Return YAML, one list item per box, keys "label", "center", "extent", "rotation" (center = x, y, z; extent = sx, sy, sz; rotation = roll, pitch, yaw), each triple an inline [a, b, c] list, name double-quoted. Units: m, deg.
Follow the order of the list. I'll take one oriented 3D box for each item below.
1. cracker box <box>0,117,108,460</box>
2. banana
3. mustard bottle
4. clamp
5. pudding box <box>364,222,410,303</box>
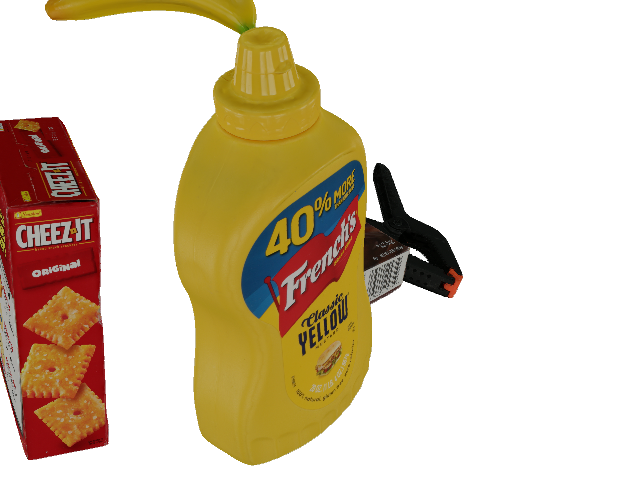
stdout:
- label: "cracker box"
  center: [-0.213, 0.032, 0.824]
  extent: [0.072, 0.214, 0.164]
  rotation: [-7, 30, -22]
- label: "banana"
  center: [-0.135, -0.204, 0.904]
  extent: [0.198, 0.069, 0.037]
  rotation: [10, -42, 16]
- label: "mustard bottle"
  center: [-0.018, 0.000, 0.450]
  extent: [0.058, 0.192, 0.096]
  rotation: [26, 46, 32]
- label: "clamp"
  center: [0.072, -0.007, 1.219]
  extent: [0.164, 0.036, 0.210]
  rotation: [-18, 51, -36]
- label: "pudding box"
  center: [-0.010, 0.017, 0.731]
  extent: [0.113, 0.039, 0.090]
  rotation: [-22, 42, -38]
